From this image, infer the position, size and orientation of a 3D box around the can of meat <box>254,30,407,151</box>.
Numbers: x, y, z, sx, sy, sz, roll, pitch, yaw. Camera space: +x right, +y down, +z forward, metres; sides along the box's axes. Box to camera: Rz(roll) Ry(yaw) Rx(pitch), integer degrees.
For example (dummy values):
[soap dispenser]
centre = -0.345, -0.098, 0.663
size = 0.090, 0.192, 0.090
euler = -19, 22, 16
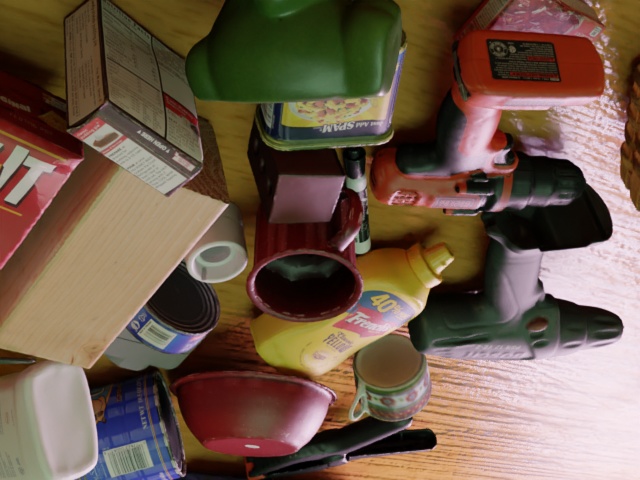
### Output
[can of meat]
centre = 0.008, -0.115, 0.765
size = 0.102, 0.057, 0.084
euler = -5, 136, -14

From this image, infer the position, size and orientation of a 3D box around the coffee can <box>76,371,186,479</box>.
[coffee can]
centre = -0.206, 0.190, 0.998
size = 0.140, 0.103, 0.103
euler = -15, 139, -3

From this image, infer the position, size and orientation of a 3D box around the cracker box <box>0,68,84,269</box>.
[cracker box]
centre = -0.280, -0.026, 0.694
size = 0.164, 0.072, 0.214
euler = 25, 119, -36

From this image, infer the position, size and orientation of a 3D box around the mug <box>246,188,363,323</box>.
[mug]
centre = -0.006, 0.001, 0.859
size = 0.093, 0.081, 0.117
euler = 23, 134, -25

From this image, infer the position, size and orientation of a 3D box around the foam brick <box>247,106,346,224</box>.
[foam brick]
centre = -0.020, -0.057, 0.805
size = 0.051, 0.078, 0.053
euler = -3, 137, -19

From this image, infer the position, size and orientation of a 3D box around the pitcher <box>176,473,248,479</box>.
[pitcher]
centre = -0.049, 0.330, 1.186
size = 0.242, 0.145, 0.149
euler = 17, 125, -29

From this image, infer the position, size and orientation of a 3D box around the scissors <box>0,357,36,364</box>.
[scissors]
centre = -0.313, 0.105, 0.879
size = 0.202, 0.016, 0.096
euler = 5, 154, 10

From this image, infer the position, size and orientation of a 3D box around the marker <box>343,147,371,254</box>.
[marker]
centre = 0.031, -0.034, 0.893
size = 0.020, 0.020, 0.121
euler = -12, 139, -5

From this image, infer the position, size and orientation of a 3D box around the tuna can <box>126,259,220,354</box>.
[tuna can]
centre = -0.127, 0.052, 0.884
size = 0.086, 0.086, 0.034
euler = 20, 128, -36

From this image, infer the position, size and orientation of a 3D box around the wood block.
[wood block]
centre = -0.166, -0.005, 0.805
size = 0.090, 0.090, 0.206
euler = 19, 129, -34

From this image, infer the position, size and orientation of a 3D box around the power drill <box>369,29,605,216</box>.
[power drill]
centre = 0.145, -0.080, 0.818
size = 0.184, 0.057, 0.188
euler = 0, 151, -13

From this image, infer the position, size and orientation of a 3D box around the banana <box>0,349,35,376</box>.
[banana]
centre = -0.287, 0.073, 0.881
size = 0.069, 0.037, 0.197
euler = -17, 147, 6

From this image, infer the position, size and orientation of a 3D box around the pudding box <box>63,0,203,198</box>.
[pudding box]
centre = -0.123, -0.096, 0.699
size = 0.039, 0.113, 0.090
euler = -35, 135, 22

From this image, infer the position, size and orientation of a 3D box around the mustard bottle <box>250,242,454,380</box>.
[mustard bottle]
centre = 0.037, 0.058, 0.968
size = 0.192, 0.058, 0.096
euler = -33, 139, 17

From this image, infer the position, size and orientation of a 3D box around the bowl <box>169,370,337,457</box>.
[bowl]
centre = -0.065, 0.171, 1.016
size = 0.162, 0.055, 0.162
euler = 2, 158, 1

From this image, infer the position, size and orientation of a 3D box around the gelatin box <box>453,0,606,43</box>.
[gelatin box]
centre = 0.156, -0.153, 0.792
size = 0.089, 0.030, 0.073
euler = 18, 129, -34

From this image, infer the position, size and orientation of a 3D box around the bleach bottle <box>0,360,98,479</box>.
[bleach bottle]
centre = -0.303, 0.168, 0.927
size = 0.251, 0.102, 0.067
euler = -13, 178, 36

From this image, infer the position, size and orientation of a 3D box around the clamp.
[clamp]
centre = 0.018, 0.218, 1.137
size = 0.210, 0.036, 0.164
euler = -12, 156, 4
